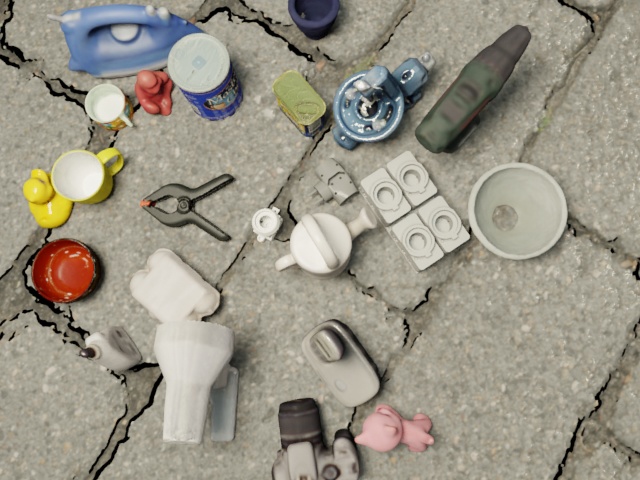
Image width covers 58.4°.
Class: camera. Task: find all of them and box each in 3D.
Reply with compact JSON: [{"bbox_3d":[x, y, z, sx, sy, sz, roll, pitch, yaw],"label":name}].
[{"bbox_3d":[-0.013,0.330,0.933,0.143,0.101,0.137,-9,82,0],"label":"camera"}]

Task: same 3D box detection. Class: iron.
[{"bbox_3d":[-0.339,-0.378,1.019,0.258,0.141,0.119,-9,82,0],"label":"iron"}]

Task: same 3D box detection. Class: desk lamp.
[{"bbox_3d":[-0.188,0.228,0.894,0.118,0.213,0.203,1,82,2],"label":"desk lamp"}]

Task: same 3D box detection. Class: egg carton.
[{"bbox_3d":[-0.251,0.093,0.987,0.150,0.069,0.107,39,85,6],"label":"egg carton"}]

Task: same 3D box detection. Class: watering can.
[{"bbox_3d":[0.007,0.001,0.932,0.101,0.194,0.173,40,85,7],"label":"watering can"}]

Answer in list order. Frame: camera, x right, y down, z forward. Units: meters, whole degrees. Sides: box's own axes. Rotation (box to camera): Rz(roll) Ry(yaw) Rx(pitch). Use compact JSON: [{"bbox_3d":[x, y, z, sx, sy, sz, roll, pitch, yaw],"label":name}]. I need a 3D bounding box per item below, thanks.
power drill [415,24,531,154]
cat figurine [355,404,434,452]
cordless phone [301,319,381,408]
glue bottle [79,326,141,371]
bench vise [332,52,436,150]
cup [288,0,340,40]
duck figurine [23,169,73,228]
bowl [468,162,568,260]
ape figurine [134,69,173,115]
[{"bbox_3d":[0.242,-0.229,0.953,0.075,0.208,0.230,40,85,7],"label":"power drill"},{"bbox_3d":[0.122,0.311,0.925,0.127,0.118,0.067,11,82,3],"label":"cat figurine"},{"bbox_3d":[0.035,0.198,0.908,0.094,0.185,0.147,-40,83,-4],"label":"cordless phone"},{"bbox_3d":[-0.346,0.178,0.925,0.037,0.173,0.078,-35,82,-3],"label":"glue bottle"},{"bbox_3d":[0.101,-0.259,0.954,0.121,0.220,0.207,32,84,6],"label":"bench vise"},{"bbox_3d":[-0.017,-0.419,1.042,0.091,0.095,0.118,-30,82,-3],"label":"cup"},{"bbox_3d":[-0.487,-0.075,1.008,0.077,0.086,0.104,-5,82,1],"label":"duck figurine"},{"bbox_3d":[0.332,-0.046,0.992,0.167,0.075,0.167,0,82,1],"label":"bowl"},{"bbox_3d":[-0.302,-0.274,1.029,0.076,0.092,0.078,39,85,6],"label":"ape figurine"}]
